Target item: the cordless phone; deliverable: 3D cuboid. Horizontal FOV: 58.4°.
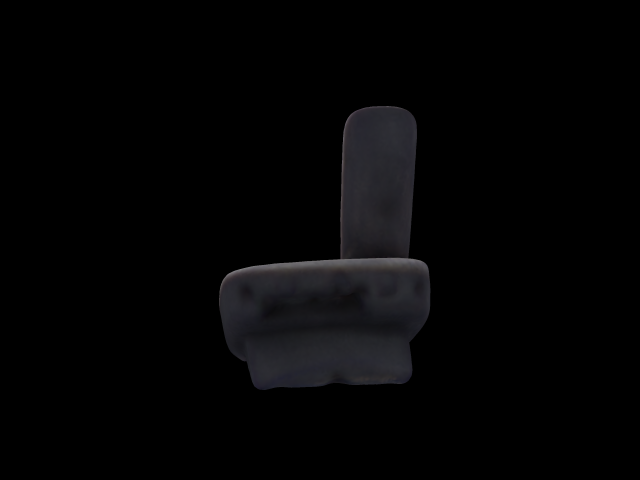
[{"bbox_3d":[0.004,0.001,0.400,0.148,0.185,0.094,-3,10,-15],"label":"cordless phone"}]
